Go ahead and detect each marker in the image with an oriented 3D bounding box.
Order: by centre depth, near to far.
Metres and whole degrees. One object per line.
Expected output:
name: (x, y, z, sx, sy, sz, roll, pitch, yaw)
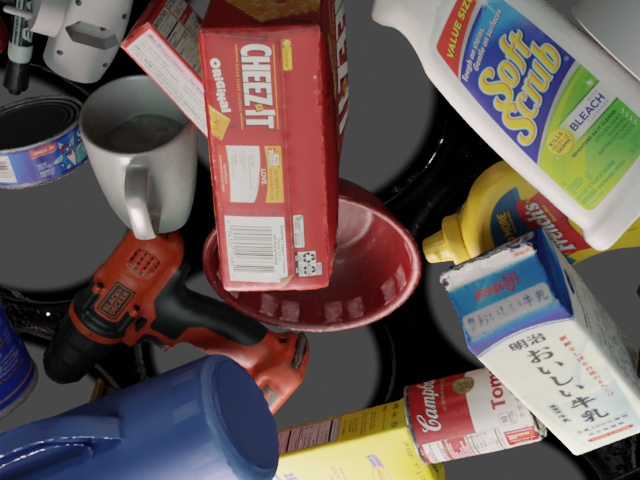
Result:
marker: (-0.210, -0.158, 0.760, 0.020, 0.020, 0.121, 16, 122, -3)

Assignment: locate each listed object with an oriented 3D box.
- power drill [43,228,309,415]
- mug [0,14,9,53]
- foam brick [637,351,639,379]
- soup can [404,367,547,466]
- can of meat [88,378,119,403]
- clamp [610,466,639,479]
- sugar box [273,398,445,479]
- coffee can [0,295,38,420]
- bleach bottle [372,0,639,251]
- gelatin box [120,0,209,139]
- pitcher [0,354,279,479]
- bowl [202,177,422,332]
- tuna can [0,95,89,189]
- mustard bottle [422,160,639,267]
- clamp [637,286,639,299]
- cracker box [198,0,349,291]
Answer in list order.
power drill: (-0.118, 0.091, 0.880, 0.187, 0.057, 0.185, 33, 120, -13)
mug: (-0.258, -0.154, 0.719, 0.117, 0.093, 0.081, 19, 141, 45)
foam brick: (0.285, 0.087, 0.796, 0.051, 0.053, 0.078, 46, 126, -11)
soup can: (0.127, 0.141, 0.875, 0.102, 0.068, 0.068, -16, 119, 16)
can of meat: (-0.176, 0.182, 0.946, 0.084, 0.057, 0.102, 22, 122, -10)
clamp: (0.317, 0.162, 0.882, 0.171, 0.039, 0.120, -10, 126, 6)
sugar box: (0.012, 0.204, 0.942, 0.176, 0.048, 0.093, -19, 117, 17)
coffee can: (-0.303, 0.073, 0.865, 0.103, 0.102, 0.140, -10, 120, 13)
bleach bottle: (0.118, -0.110, 0.696, 0.251, 0.068, 0.103, 40, 109, 4)
gelatin box: (-0.090, -0.123, 0.735, 0.030, 0.073, 0.089, -35, 112, 25)
pitcher: (-0.163, 0.177, 0.827, 0.243, 0.149, 0.145, -26, 96, 17)
bowl: (-0.005, 0.001, 0.797, 0.162, 0.055, 0.162, 2, 140, 1)
tuna can: (-0.209, -0.072, 0.774, 0.086, 0.086, 0.034, -5, 123, 10)
mustard bottle: (0.166, -0.021, 0.775, 0.192, 0.058, 0.096, -19, 122, 18)
clamp: (0.291, -0.001, 0.745, 0.164, 0.036, 0.210, 2, 148, -36)
cracker box: (-0.020, -0.094, 0.661, 0.072, 0.213, 0.164, 0, 122, 4)
